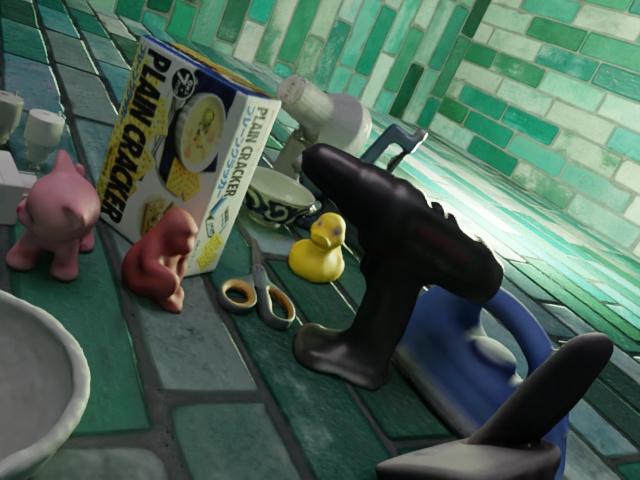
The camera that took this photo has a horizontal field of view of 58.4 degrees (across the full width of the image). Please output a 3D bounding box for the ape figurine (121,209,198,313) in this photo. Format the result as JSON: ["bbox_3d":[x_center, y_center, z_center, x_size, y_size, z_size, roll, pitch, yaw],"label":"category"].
[{"bbox_3d":[-0.149,0.013,0.564,0.076,0.092,0.078,28,20,8],"label":"ape figurine"}]

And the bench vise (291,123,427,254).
[{"bbox_3d":[0.060,-0.096,0.895,0.207,0.219,0.121,22,20,-8],"label":"bench vise"}]

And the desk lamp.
[{"bbox_3d":[-0.032,-0.162,0.964,0.204,0.213,0.117,2,30,-48],"label":"desk lamp"}]

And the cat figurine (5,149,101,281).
[{"bbox_3d":[-0.237,-0.030,0.530,0.067,0.118,0.127,18,21,-19],"label":"cat figurine"}]

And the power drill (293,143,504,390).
[{"bbox_3d":[0.054,0.037,0.571,0.230,0.208,0.075,21,20,-11],"label":"power drill"}]

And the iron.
[{"bbox_3d":[0.187,0.126,0.601,0.119,0.141,0.257,10,25,-35],"label":"iron"}]

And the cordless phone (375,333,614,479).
[{"bbox_3d":[0.140,0.142,0.440,0.148,0.185,0.093,4,28,-45],"label":"cordless phone"}]

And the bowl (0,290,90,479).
[{"bbox_3d":[-0.217,0.093,0.307,0.167,0.075,0.167,22,20,-8],"label":"bowl"}]

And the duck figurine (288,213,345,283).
[{"bbox_3d":[0.007,0.003,0.782,0.077,0.086,0.105,29,20,12],"label":"duck figurine"}]
